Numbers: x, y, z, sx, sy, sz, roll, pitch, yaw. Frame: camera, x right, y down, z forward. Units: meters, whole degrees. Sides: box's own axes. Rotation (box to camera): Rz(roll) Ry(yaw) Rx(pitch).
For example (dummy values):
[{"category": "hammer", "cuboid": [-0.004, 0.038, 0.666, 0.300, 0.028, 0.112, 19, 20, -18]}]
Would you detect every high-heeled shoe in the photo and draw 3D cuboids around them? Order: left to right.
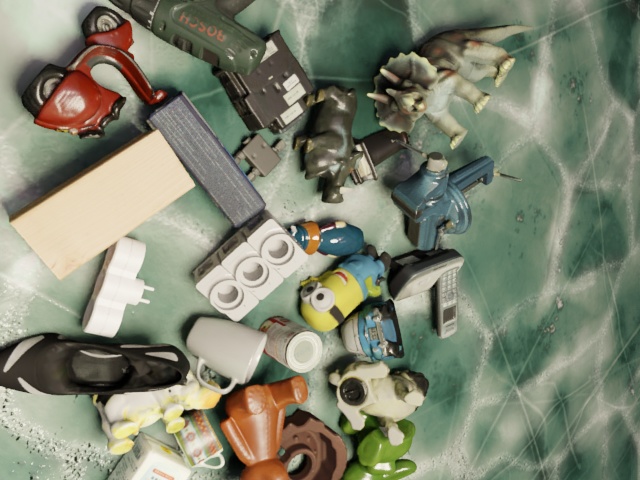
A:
[{"category": "high-heeled shoe", "cuboid": [-0.299, 0.172, 0.690, 0.249, 0.145, 0.086, -3, 97, -32]}]

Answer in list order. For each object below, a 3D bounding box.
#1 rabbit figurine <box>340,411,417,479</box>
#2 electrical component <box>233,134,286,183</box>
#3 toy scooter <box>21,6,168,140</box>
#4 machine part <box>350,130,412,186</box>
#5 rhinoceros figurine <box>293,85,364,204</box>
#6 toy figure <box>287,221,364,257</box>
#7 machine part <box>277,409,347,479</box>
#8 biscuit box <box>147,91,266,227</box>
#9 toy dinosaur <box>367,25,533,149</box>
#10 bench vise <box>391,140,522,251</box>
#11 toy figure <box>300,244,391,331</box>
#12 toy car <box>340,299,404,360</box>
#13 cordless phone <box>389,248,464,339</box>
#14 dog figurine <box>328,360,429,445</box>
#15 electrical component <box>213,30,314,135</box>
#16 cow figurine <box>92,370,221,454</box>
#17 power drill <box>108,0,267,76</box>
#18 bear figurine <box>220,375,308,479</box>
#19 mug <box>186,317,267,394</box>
[{"category": "rabbit figurine", "cuboid": [0.096, 0.399, 0.995, 0.159, 0.121, 0.170, 12, 108, -38]}, {"category": "electrical component", "cuboid": [-0.097, -0.135, 0.845, 0.094, 0.021, 0.063, -48, 116, -16]}, {"category": "toy scooter", "cuboid": [-0.280, -0.198, 0.698, 0.135, 0.075, 0.184, 40, 71, -28]}, {"category": "machine part", "cuboid": [0.101, -0.157, 0.954, 0.139, 0.039, 0.084, -35, 104, -21]}, {"category": "rhinoceros figurine", "cuboid": [0.018, -0.155, 0.875, 0.112, 0.073, 0.190, 5, 92, -25]}, {"category": "toy figure", "cuboid": [-0.002, -0.001, 0.900, 0.154, 0.058, 0.064, 2, 88, -26]}, {"category": "machine part", "cuboid": [-0.042, 0.382, 0.924, 0.179, 0.056, 0.179, -4, 98, -29]}, {"category": "biscuit box", "cuboid": [-0.160, -0.113, 0.778, 0.063, 0.059, 0.202, -35, 114, 1]}, {"category": "toy dinosaur", "cuboid": [0.228, -0.306, 0.961, 0.192, 0.131, 0.405, 34, 58, 5]}, {"category": "bench vise", "cuboid": [0.236, -0.094, 0.971, 0.241, 0.129, 0.223, -30, 132, -20]}, {"category": "toy figure", "cuboid": [0.046, 0.084, 0.925, 0.180, 0.082, 0.089, -34, 110, -26]}, {"category": "toy car", "cuboid": [0.088, 0.164, 0.939, 0.103, 0.161, 0.109, -13, 82, 12]}, {"category": "cordless phone", "cuboid": [0.205, 0.113, 1.025, 0.146, 0.089, 0.184, -17, 109, -28]}, {"category": "dog figurine", "cuboid": [0.109, 0.266, 0.976, 0.172, 0.190, 0.121, 37, 97, 9]}, {"category": "electrical component", "cuboid": [-0.079, -0.231, 0.823, 0.115, 0.058, 0.134, -40, 114, -18]}, {"category": "cow figurine", "cuboid": [-0.233, 0.228, 0.778, 0.167, 0.098, 0.068, -14, 137, -34]}, {"category": "power drill", "cuboid": [-0.152, -0.349, 0.737, 0.232, 0.086, 0.207, 34, 68, -6]}, {"category": "bear figurine", "cuboid": [-0.081, 0.316, 0.806, 0.120, 0.132, 0.196, 4, 66, -40]}, {"category": "mug", "cuboid": [-0.148, 0.168, 0.799, 0.107, 0.080, 0.109, 23, 60, 8]}]
